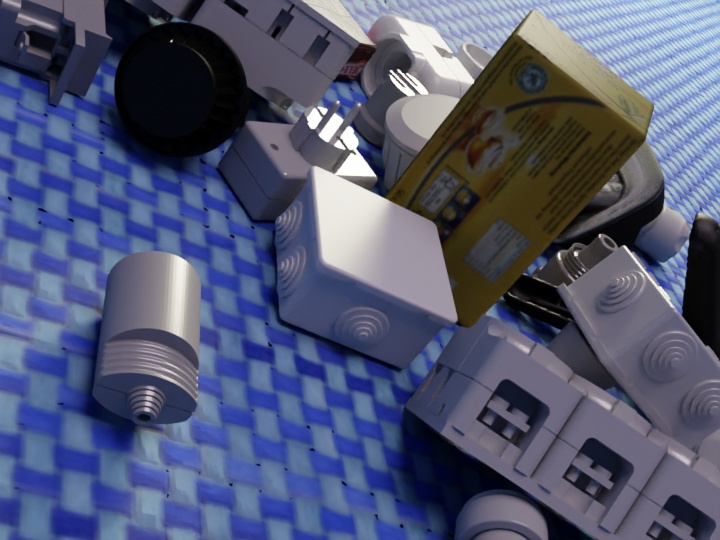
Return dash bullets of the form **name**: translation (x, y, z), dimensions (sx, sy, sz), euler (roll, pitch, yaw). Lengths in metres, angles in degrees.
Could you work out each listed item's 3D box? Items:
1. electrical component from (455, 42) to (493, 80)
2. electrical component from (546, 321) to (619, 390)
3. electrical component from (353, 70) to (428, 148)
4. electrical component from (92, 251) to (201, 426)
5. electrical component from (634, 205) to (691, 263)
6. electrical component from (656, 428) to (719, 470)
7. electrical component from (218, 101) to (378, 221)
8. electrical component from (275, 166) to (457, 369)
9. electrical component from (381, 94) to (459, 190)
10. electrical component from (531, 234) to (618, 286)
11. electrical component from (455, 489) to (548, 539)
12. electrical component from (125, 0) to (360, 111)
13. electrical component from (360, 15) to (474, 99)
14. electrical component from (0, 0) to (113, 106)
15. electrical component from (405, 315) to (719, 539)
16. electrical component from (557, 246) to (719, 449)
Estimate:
- **electrical component**: translation (0.087, -0.154, 0.891), dimensions (0.045, 0.055, 0.045), euler (27, 33, -19)
- **electrical component**: translation (0.109, 0.066, 0.616), dimensions (0.044, 0.065, 0.044), euler (49, 12, -14)
- **electrical component**: translation (0.023, -0.117, 0.785), dimensions (0.040, 0.046, 0.040), euler (27, 33, -19)
- **electrical component**: translation (-0.092, 0.034, 0.467), dimensions (0.043, 0.043, 0.081), euler (23, 34, -25)
- **electrical component**: translation (0.249, -0.039, 0.925), dimensions (0.062, 0.043, 0.043), euler (36, 31, -3)
- **electrical component**: translation (0.209, 0.109, 0.655), dimensions (0.080, 0.080, 0.051), euler (-13, 63, -53)
- **electrical component**: translation (-0.027, -0.072, 0.643), dimensions (0.083, 0.075, 0.047), euler (-3, 50, -49)
- **electrical component**: translation (0.000, 0.000, 0.604), dimensions (0.100, 0.048, 0.099), euler (24, 34, -24)
- **electrical component**: translation (0.054, -0.083, 0.745), dimensions (0.080, 0.051, 0.080), euler (6, 40, -5)
- **electrical component**: translation (0.154, 0.002, 0.752), dimensions (0.048, 0.062, 0.048), euler (27, 33, -19)
- **electrical component**: translation (0.065, 0.136, 0.499), dimensions (0.045, 0.045, 0.055), euler (32, 31, -12)
- **electrical component**: translation (-0.095, -0.173, 0.683), dimensions (0.186, 0.060, 0.105), euler (34, 8, -8)
- **electrical component**: translation (0.041, -0.152, 0.842), dimensions (0.059, 0.053, 0.095), euler (3, 46, -45)
- **electrical component**: translation (-0.177, -0.136, 0.602), dimensions (0.064, 0.042, 0.081), euler (17, 36, -29)
- **electrical component**: translation (0.108, 0.090, 0.549), dimensions (0.150, 0.061, 0.089), euler (34, -4, -8)
- **electrical component**: translation (0.165, 0.043, 0.607), dimensions (0.099, 0.048, 0.099), euler (47, 12, -24)
